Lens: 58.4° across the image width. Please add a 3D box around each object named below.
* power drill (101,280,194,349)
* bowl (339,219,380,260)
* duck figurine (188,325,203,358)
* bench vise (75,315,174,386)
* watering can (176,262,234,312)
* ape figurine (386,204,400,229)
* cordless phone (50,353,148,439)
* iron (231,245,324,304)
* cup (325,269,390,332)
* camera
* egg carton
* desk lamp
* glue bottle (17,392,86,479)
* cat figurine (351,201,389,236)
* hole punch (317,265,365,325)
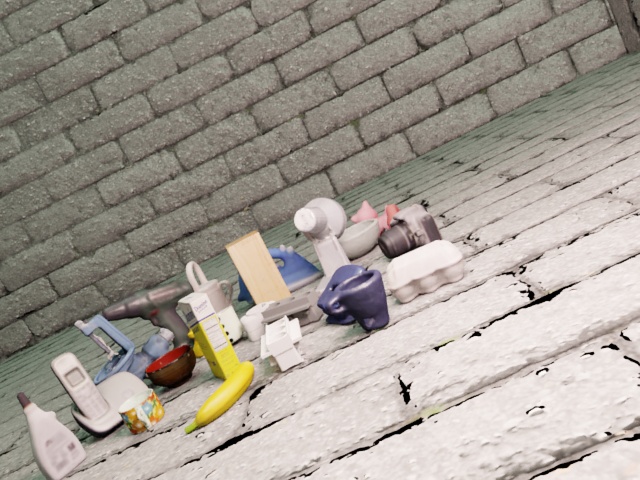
[{"bbox_3d":[-0.404,0.212,1.454,0.230,0.208,0.075,-33,11,-32],"label":"power drill"},{"bbox_3d":[0.101,0.008,1.602,0.167,0.075,0.167,-26,9,5],"label":"bowl"},{"bbox_3d":[-0.290,0.230,1.417,0.077,0.086,0.105,-23,10,21],"label":"duck figurine"},{"bbox_3d":[-0.454,0.253,1.328,0.121,0.220,0.208,-18,13,42],"label":"bench vise"},{"bbox_3d":[-0.335,0.154,1.623,0.173,0.194,0.100,-29,10,-12],"label":"watering can"},{"bbox_3d":[0.215,-0.058,1.596,0.076,0.092,0.077,-34,12,-37],"label":"ape figurine"},{"bbox_3d":[-0.457,0.299,1.189,0.094,0.185,0.148,-19,12,39],"label":"cordless phone"},{"bbox_3d":[-0.128,0.082,1.613,0.257,0.141,0.119,-23,10,22],"label":"iron"},{"bbox_3d":[0.072,0.118,1.000,0.118,0.095,0.091,-31,10,-24],"label":"cup"},{"bbox_3d":[0.201,-0.020,1.395,0.137,0.101,0.143,-29,9,-13],"label":"camera"},{"bbox_3d":[0.196,0.057,1.077,0.150,0.069,0.107,-25,9,9],"label":"egg carton"},{"bbox_3d":[0.013,0.005,1.423,0.117,0.213,0.203,-24,10,17],"label":"desk lamp"},{"bbox_3d":[-0.506,0.354,1.054,0.037,0.173,0.078,-20,12,37],"label":"glue bottle"},{"bbox_3d":[0.161,-0.063,1.693,0.127,0.118,0.067,-19,12,40],"label":"cat figurine"},{"bbox_3d":[0.048,0.108,1.138,0.101,0.091,0.108,-32,11,-29],"label":"hole punch"}]
